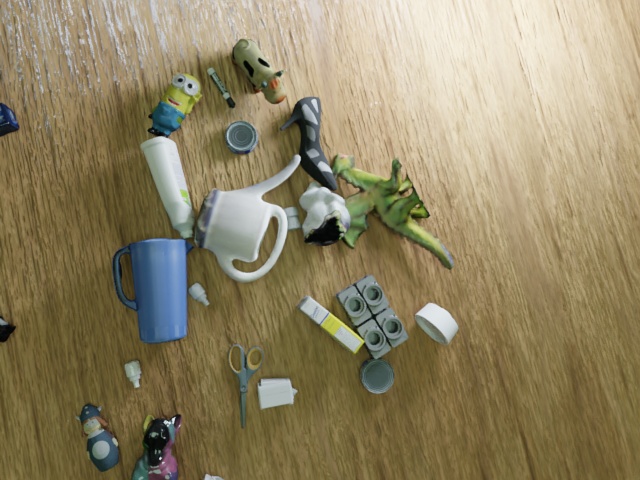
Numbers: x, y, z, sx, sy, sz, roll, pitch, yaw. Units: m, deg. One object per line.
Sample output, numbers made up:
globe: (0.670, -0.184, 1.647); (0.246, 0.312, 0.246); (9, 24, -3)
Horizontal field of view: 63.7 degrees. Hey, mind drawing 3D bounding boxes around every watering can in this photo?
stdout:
watering can: (-0.184, -0.072, 1.293); (0.224, 0.103, 0.349); (16, 84, -5)

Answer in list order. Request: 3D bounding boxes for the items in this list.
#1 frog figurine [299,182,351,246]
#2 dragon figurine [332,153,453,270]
frog figurine: (0.004, -0.067, 1.326); (0.122, 0.163, 0.135); (17, 120, -29)
dragon figurine: (0.160, -0.062, 1.361); (0.242, 0.122, 0.412); (-26, 85, 7)
